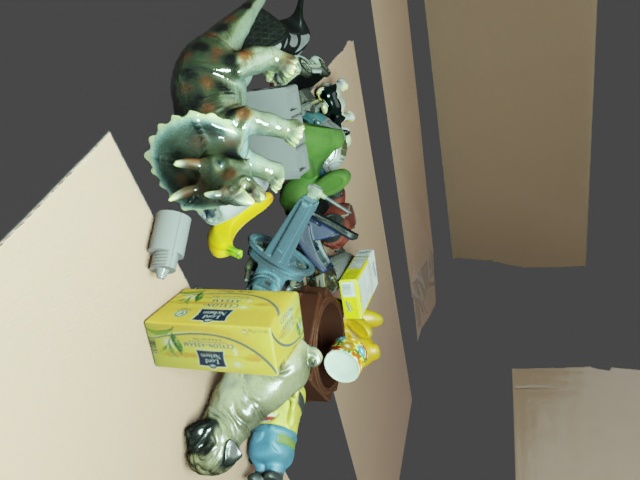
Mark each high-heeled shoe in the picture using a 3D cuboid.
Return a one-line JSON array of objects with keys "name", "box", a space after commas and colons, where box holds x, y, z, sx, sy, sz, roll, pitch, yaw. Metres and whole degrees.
[{"name": "high-heeled shoe", "box": [-0.090, -0.341, 0.963, 0.249, 0.086, 0.145, -52, 172, -35]}]

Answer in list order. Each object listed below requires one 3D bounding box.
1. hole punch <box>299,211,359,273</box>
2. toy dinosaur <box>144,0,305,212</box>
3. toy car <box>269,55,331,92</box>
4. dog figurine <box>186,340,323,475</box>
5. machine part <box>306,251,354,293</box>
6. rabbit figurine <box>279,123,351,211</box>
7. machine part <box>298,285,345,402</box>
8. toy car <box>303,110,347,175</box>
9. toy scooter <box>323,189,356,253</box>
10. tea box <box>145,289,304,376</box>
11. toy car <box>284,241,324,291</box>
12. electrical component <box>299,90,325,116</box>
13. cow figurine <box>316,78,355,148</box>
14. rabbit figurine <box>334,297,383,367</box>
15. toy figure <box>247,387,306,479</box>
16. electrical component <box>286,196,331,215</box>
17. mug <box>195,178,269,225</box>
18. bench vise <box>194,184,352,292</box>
[{"name": "hole punch", "box": [-0.002, -0.003, 0.969, 0.092, 0.116, 0.142, -58, 173, 8]}, {"name": "toy dinosaur", "box": [-0.131, -0.191, 0.712, 0.192, 0.131, 0.405, 4, 62, -29]}, {"name": "toy car", "box": [-0.038, -0.322, 1.046, 0.056, 0.073, 0.202, 54, 25, -3]}, {"name": "dog figurine", "box": [-0.089, 0.232, 0.753, 0.121, 0.172, 0.191, 53, 32, -42]}, {"name": "machine part", "box": [0.032, 0.073, 1.228, 0.243, 0.079, 0.079, -15, 103, -69]}, {"name": "rabbit figurine", "box": [-0.019, -0.134, 1.025, 0.121, 0.159, 0.170, -57, 157, -74]}, {"name": "machine part", "box": [-0.015, 0.208, 1.078, 0.200, 0.087, 0.201, 62, 34, -52]}, {"name": "toy car", "box": [0.004, -0.196, 1.129, 0.109, 0.103, 0.161, 0, 87, -70]}, {"name": "toy scooter", "box": [0.045, -0.039, 1.280, 0.135, 0.075, 0.184, 67, 25, -49]}, {"name": "tea box", "box": [-0.116, 0.110, 0.670, 0.098, 0.170, 0.068, -50, 137, -64]}, {"name": "toy car", "box": [-0.032, 0.024, 1.087, 0.202, 0.053, 0.089, -56, 161, -56]}, {"name": "electrical component", "box": [-0.035, -0.260, 1.043, 0.045, 0.078, 0.102, 52, 19, -1]}, {"name": "cow figurine", "box": [0.035, -0.287, 1.268, 0.098, 0.068, 0.167, -50, 133, -54]}, {"name": "rabbit figurine", "box": [0.058, 0.209, 1.225, 0.122, 0.162, 0.173, -37, 106, -52]}, {"name": "toy figure", "box": [-0.074, 0.320, 0.914, 0.089, 0.082, 0.180, 78, 16, -53]}, {"name": "electrical component", "box": [-0.017, -0.082, 1.103, 0.047, 0.075, 0.119, 71, 30, -42]}, {"name": "mug", "box": [-0.137, -0.080, 0.766, 0.109, 0.081, 0.107, 57, 41, -26]}, {"name": "bench vise", "box": [-0.064, 0.023, 0.835, 0.240, 0.129, 0.223, -60, 173, 12]}]
